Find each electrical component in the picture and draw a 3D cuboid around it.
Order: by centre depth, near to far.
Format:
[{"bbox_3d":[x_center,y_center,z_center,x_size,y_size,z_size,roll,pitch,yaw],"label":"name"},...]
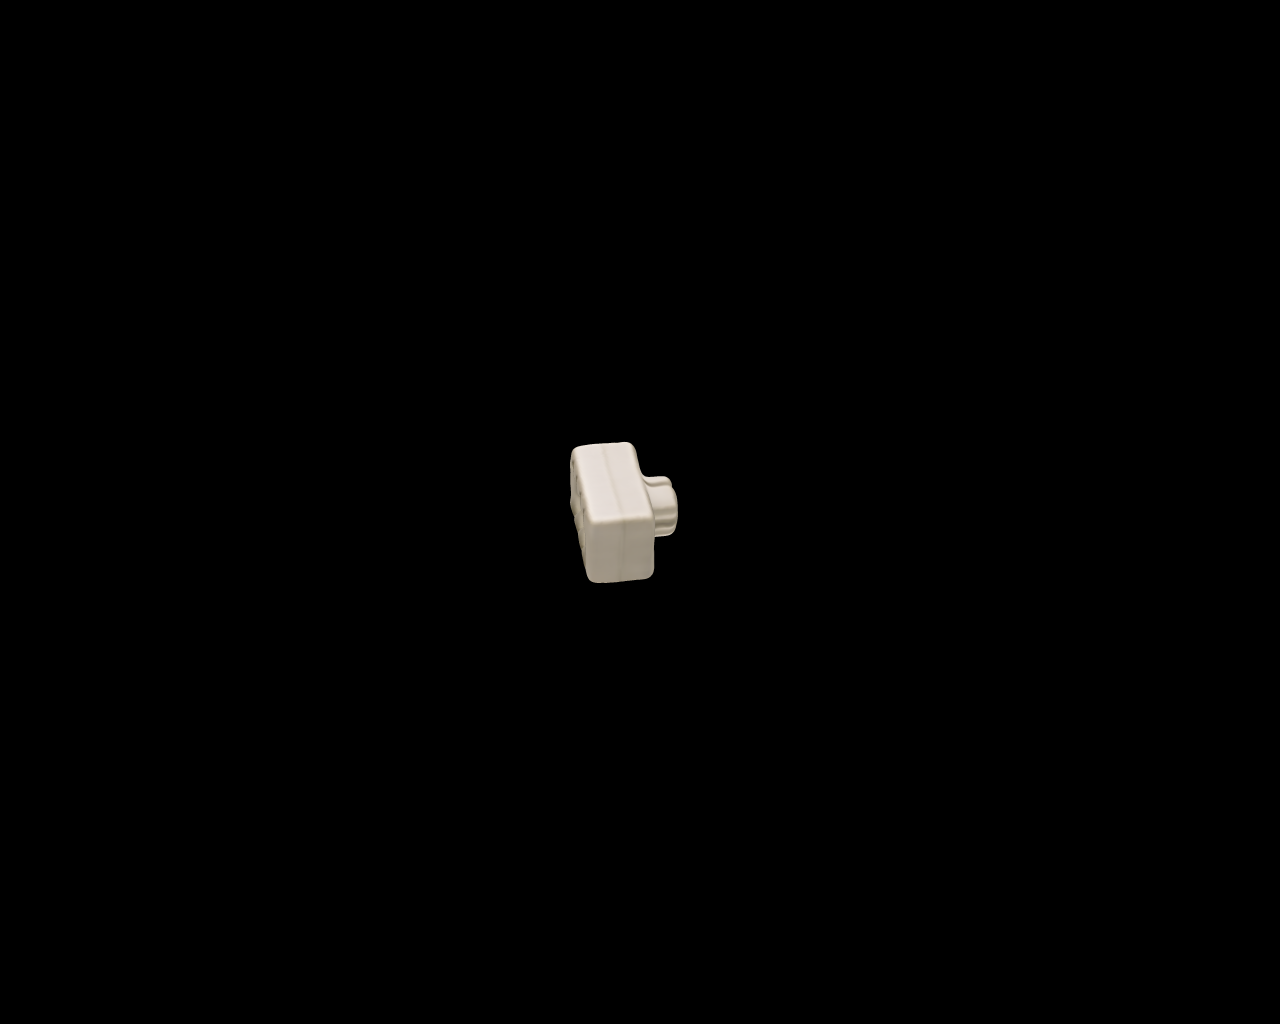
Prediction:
[{"bbox_3d":[0.001,-0.003,0.650,0.076,0.047,0.083,-6,37,-7],"label":"electrical component"}]
